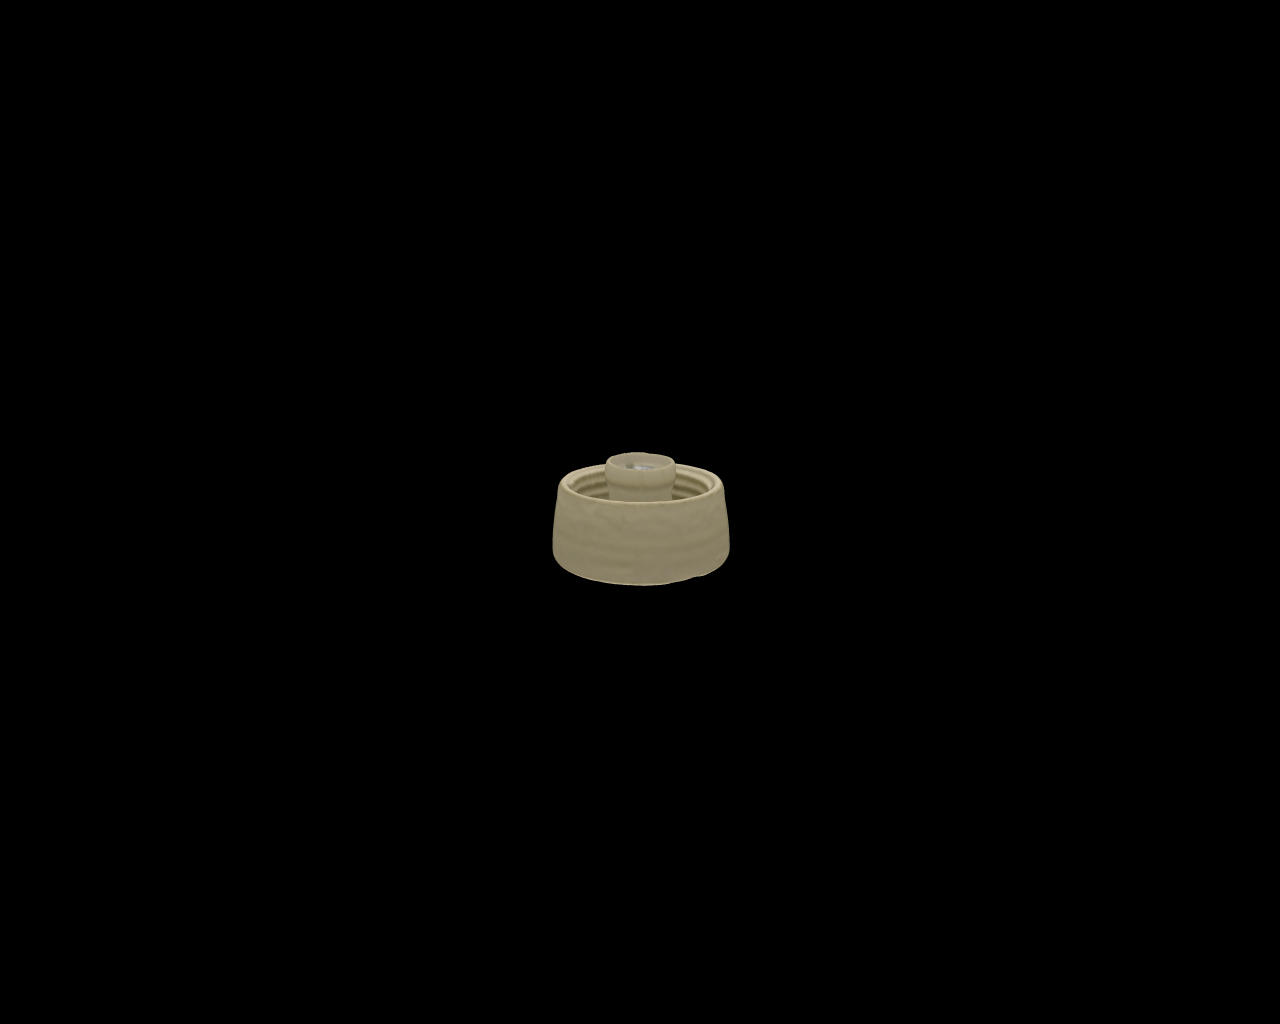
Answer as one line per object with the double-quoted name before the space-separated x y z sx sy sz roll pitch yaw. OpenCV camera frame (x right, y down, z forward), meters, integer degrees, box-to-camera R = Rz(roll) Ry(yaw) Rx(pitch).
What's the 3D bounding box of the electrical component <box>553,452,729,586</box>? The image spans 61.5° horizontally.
"electrical component" 0.001 -0.003 0.650 0.108 0.060 0.108 0 17 0
